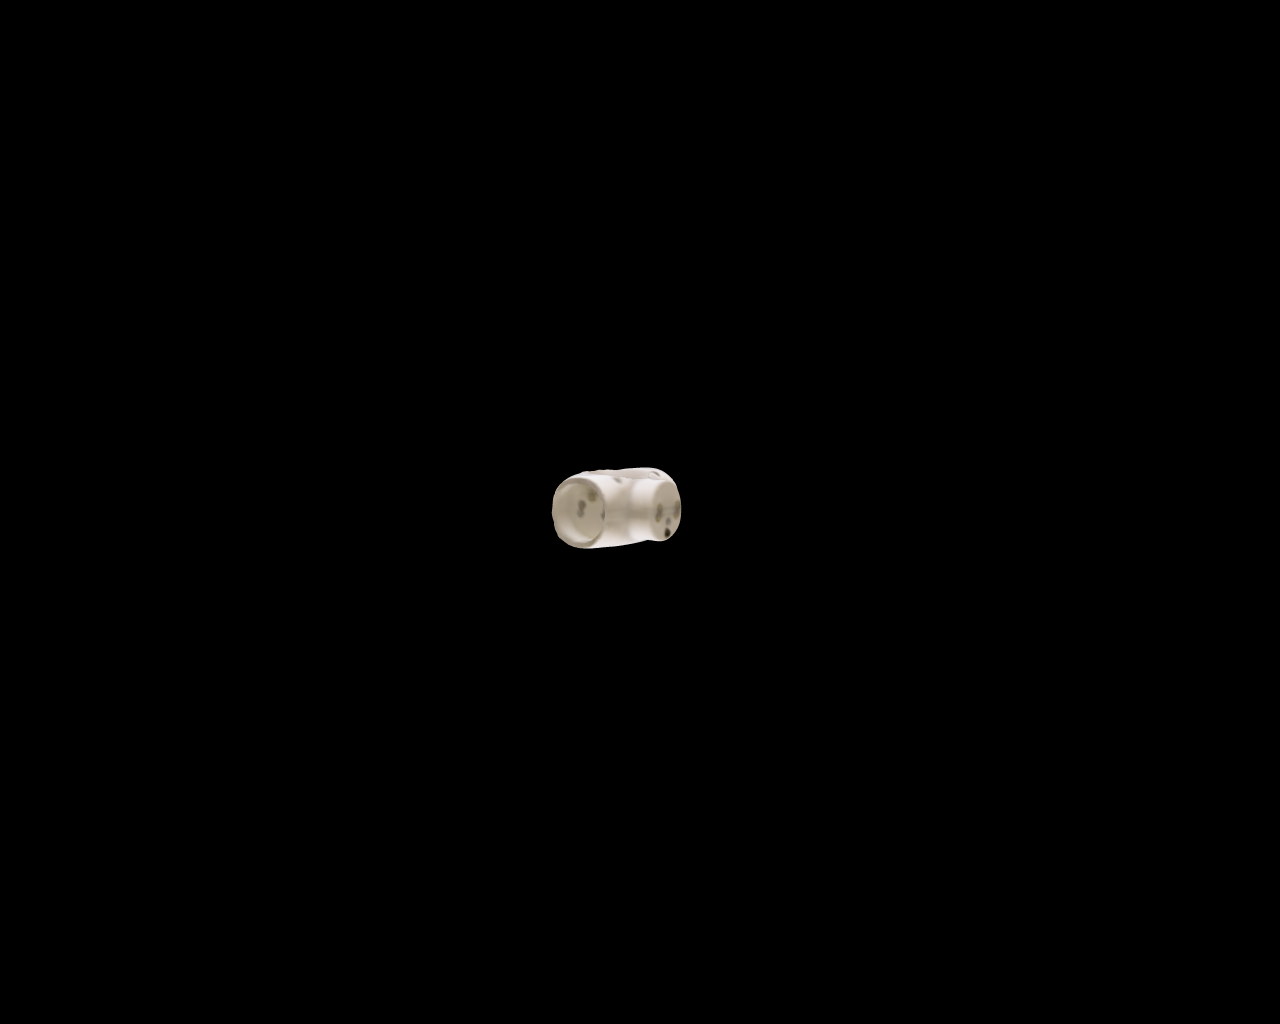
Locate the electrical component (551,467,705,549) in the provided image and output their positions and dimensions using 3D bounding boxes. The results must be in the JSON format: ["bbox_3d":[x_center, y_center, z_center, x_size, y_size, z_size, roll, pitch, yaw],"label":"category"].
[{"bbox_3d":[0.001,-0.003,0.650,0.079,0.044,0.077,5,9,35],"label":"electrical component"}]
